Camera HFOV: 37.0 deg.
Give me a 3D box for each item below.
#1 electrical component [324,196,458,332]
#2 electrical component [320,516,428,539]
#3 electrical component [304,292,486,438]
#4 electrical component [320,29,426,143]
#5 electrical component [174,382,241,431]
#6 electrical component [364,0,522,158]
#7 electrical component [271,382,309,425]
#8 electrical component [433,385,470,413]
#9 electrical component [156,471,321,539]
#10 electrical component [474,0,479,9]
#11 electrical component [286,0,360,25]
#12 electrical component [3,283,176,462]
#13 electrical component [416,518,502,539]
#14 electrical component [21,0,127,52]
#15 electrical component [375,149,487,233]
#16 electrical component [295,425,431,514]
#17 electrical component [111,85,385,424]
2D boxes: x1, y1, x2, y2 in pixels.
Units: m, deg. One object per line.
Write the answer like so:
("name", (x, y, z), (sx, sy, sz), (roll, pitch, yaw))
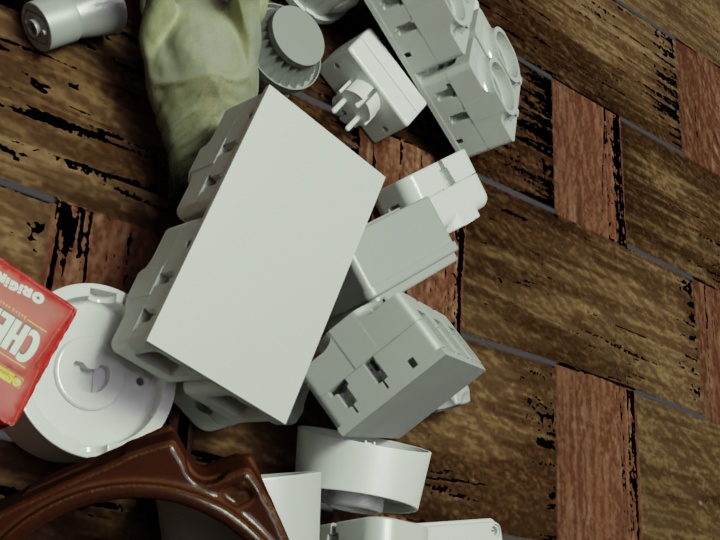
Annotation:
("electrical component", (0.000, 0.000, 0.819), (0.109, 0.109, 0.056), (-28, 91, -44))
("electrical component", (0.001, 0.209, 0.748), (0.054, 0.095, 0.059), (21, 61, -34))
("electrical component", (0.026, 0.070, 0.778), (0.061, 0.089, 0.150), (53, 8, 18))
("electrical component", (0.001, -0.147, 0.918), (0.083, 0.047, 0.075), (51, 51, -16))
("electrical component", (-0.087, 0.064, 0.751), (0.053, 0.059, 0.095), (51, 48, -15))
("electrical component", (0.081, -0.205, 0.956), (0.186, 0.060, 0.105), (54, 31, -31))
("electrical component", (-0.053, 0.082, 0.792), (0.035, 0.035, 0.061), (37, 51, -26))
("electrical component", (0.064, 0.085, 0.888), (0.043, 0.043, 0.062), (-5, 76, -43))
("electrical component", (-0.077, 0.164, 0.692), (0.108, 0.108, 0.060), (4, 78, -41))
("electrical component", (0.076, -0.254, 1.029), (0.065, 0.044, 0.044), (22, 61, -29))
("electrical component", (-0.030, -0.258, 0.928), (0.080, 0.051, 0.080), (16, 64, -37))
("electrical component", (-0.177, 0.068, 0.668), (0.108, 0.060, 0.108), (17, 63, -37))
("electrical component", (0.058, 0.247, 0.812), (0.109, 0.056, 0.108), (8, 69, -40))
("electrical component", (-0.202, -0.178, 0.753), (0.065, 0.044, 0.044), (-32, 96, -39))
("electrical component", (0.063, -0.059, 0.935), (0.095, 0.054, 0.059), (-29, 94, -44))
("electrical component", (0.000, 0.141, 0.776), (0.099, 0.099, 0.064), (23, 66, -34))
("electrical component", (-0.070, -0.008, 0.691), (0.105, 0.060, 0.186), (36, 62, -29))
